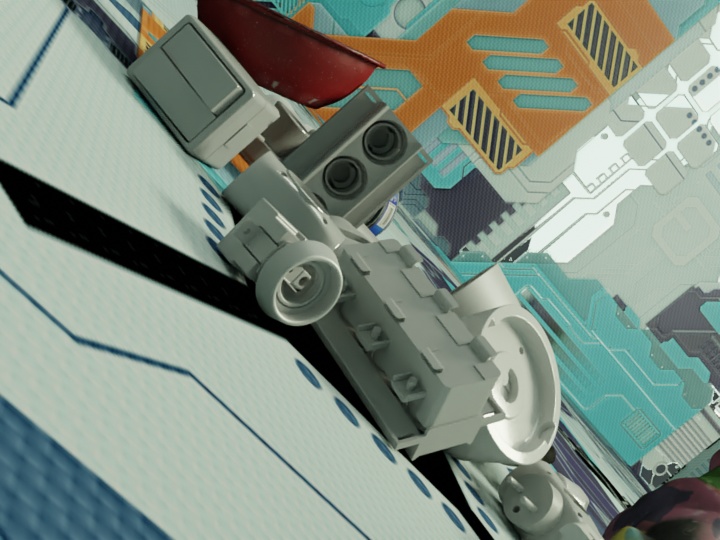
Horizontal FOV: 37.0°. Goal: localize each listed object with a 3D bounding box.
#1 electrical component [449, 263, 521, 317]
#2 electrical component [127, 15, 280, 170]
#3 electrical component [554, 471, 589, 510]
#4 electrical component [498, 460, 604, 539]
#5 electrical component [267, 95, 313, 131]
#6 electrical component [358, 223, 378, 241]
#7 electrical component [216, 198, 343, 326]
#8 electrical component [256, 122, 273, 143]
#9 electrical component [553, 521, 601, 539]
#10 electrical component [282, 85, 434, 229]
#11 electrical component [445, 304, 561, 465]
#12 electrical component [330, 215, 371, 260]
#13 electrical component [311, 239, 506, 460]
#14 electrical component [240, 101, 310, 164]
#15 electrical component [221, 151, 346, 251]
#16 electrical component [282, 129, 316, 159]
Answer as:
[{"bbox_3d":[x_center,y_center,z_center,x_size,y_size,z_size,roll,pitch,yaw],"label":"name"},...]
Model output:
[{"bbox_3d":[0.091,0.049,0.933,0.060,0.108,0.108,56,6,2],"label":"electrical component"},{"bbox_3d":[-0.113,-0.127,0.742,0.096,0.062,0.061,51,6,15],"label":"electrical component"},{"bbox_3d":[0.139,0.171,0.809,0.062,0.043,0.043,37,11,-28],"label":"electrical component"},{"bbox_3d":[0.122,0.163,0.728,0.079,0.043,0.077,45,8,-41],"label":"electrical component"},{"bbox_3d":[-0.057,-0.113,1.097,0.138,0.052,0.073,45,8,-33],"label":"electrical component"},{"bbox_3d":[-0.020,-0.033,0.915,0.081,0.043,0.043,47,6,-18],"label":"electrical component"},{"bbox_3d":[-0.040,-0.002,0.574,0.066,0.048,0.055,44,1,-42],"label":"electrical component"},{"bbox_3d":[-0.105,-0.132,0.896,0.083,0.047,0.076,54,8,38],"label":"electrical component"},{"bbox_3d":[0.134,0.191,0.605,0.089,0.050,0.056,51,6,21],"label":"electrical component"},{"bbox_3d":[-0.015,-0.077,0.846,0.078,0.121,0.063,48,4,-16],"label":"electrical component"},{"bbox_3d":[0.085,0.081,0.742,0.108,0.060,0.108,17,68,-48],"label":"electrical component"},{"bbox_3d":[0.000,0.000,0.787,0.079,0.043,0.077,22,17,-22],"label":"electrical component"},{"bbox_3d":[0.027,0.042,0.635,0.079,0.063,0.121,-9,47,-33],"label":"electrical component"},{"bbox_3d":[-0.078,-0.115,0.952,0.045,0.055,0.045,49,6,-7],"label":"electrical component"},{"bbox_3d":[-0.050,-0.039,0.732,0.077,0.044,0.079,49,6,-5],"label":"electrical component"},{"bbox_3d":[-0.032,-0.073,0.989,0.096,0.062,0.061,44,8,-40],"label":"electrical component"}]
